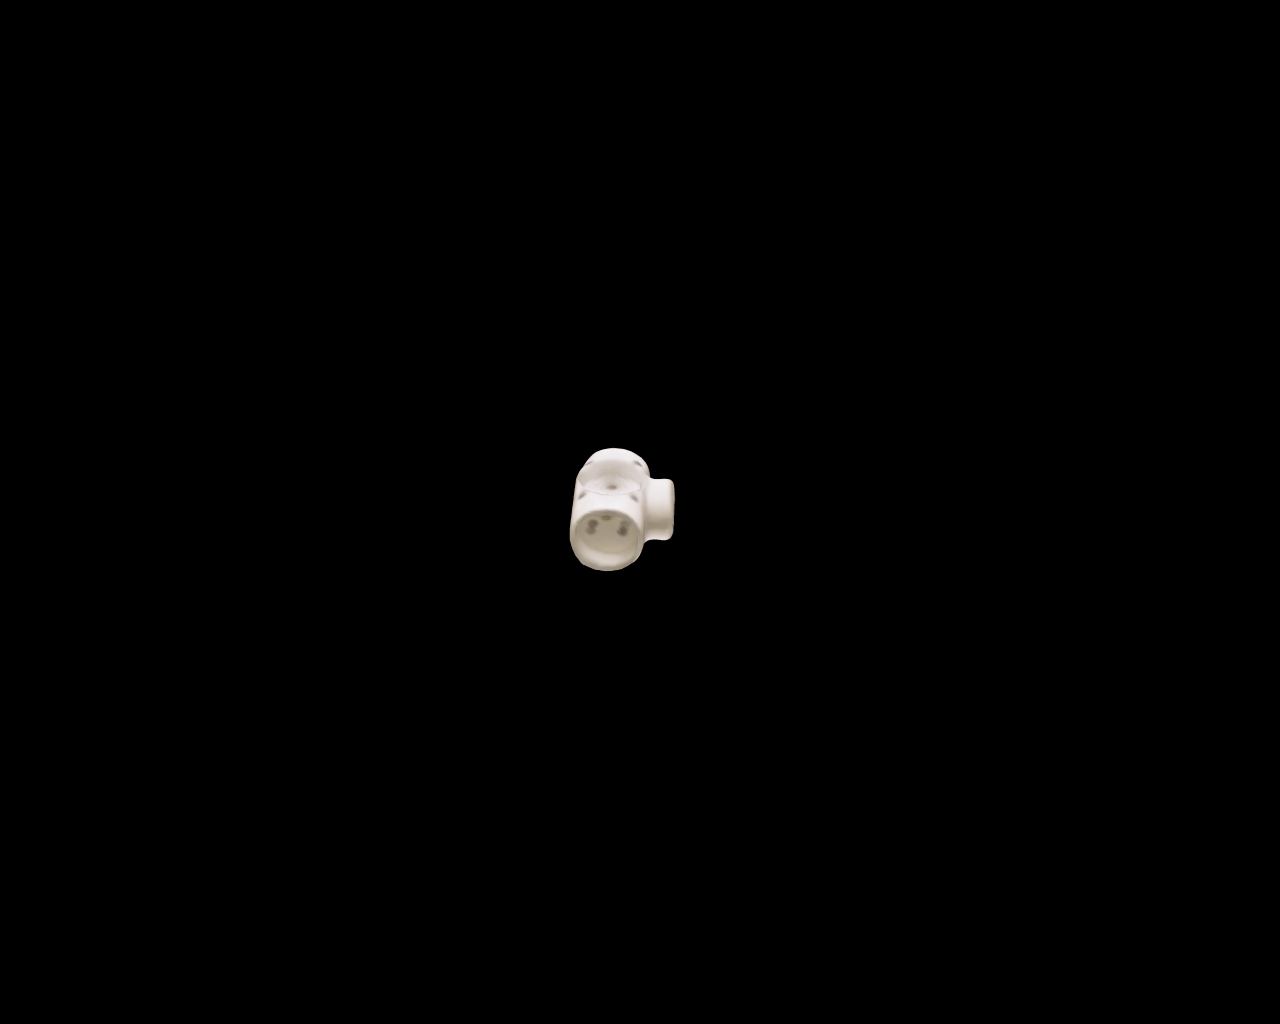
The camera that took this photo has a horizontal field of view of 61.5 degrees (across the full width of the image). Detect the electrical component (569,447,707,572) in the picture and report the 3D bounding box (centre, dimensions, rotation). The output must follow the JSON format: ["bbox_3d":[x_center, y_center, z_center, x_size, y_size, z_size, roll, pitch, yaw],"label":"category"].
[{"bbox_3d":[0.001,-0.003,0.650,0.079,0.044,0.077,2,31,3],"label":"electrical component"}]
